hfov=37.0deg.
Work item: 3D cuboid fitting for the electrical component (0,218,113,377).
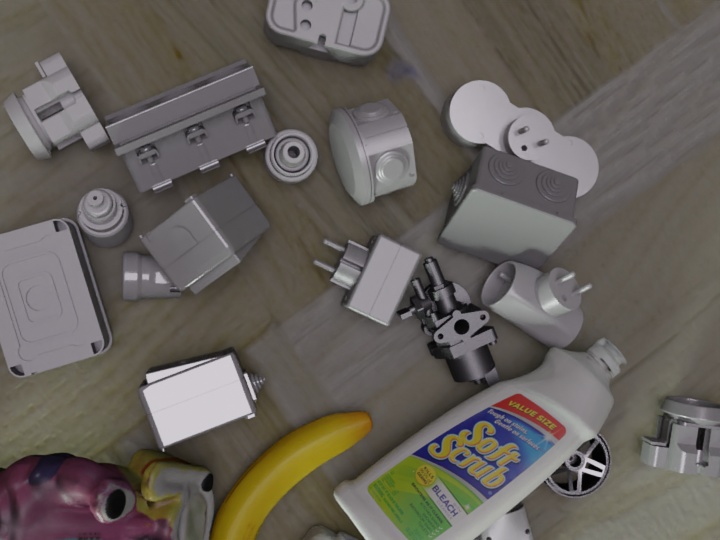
[{"bbox_3d":[-0.248,0.021,0.848,0.078,0.057,0.113,-17,93,-6],"label":"electrical component"}]

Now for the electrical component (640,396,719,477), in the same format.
[{"bbox_3d":[0.283,0.140,0.915,0.078,0.058,0.057,8,92,-7],"label":"electrical component"}]

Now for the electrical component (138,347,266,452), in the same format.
[{"bbox_3d":[-0.125,0.096,0.862,0.096,0.062,0.061,-21,93,-6],"label":"electrical component"}]

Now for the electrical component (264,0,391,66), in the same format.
[{"bbox_3d":[-0.028,-0.203,0.871,0.095,0.059,0.053,13,89,-7],"label":"electrical component"}]

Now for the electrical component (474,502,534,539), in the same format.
[{"bbox_3d":[0.105,0.240,0.901,0.079,0.043,0.077,-10,92,-6],"label":"electrical component"}]

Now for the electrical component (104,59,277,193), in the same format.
[{"bbox_3d":[-0.133,-0.113,0.854,0.121,0.078,0.063,-24,112,-6],"label":"electrical component"}]

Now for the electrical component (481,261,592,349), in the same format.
[{"bbox_3d":[0.154,0.023,0.881,0.077,0.079,0.043,33,49,-22],"label":"electrical component"}]

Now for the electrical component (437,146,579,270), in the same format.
[{"bbox_3d":[0.121,-0.048,0.873,0.100,0.099,0.048,19,59,-7],"label":"electrical component"}]

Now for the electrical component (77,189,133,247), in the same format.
[{"bbox_3d":[-0.203,-0.045,0.846,0.040,0.078,0.040,1,76,-5],"label":"electrical component"}]

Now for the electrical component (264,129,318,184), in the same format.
[{"bbox_3d":[-0.055,-0.092,0.868,0.043,0.062,0.043,0,91,-7],"label":"electrical component"}]

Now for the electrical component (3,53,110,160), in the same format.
[{"bbox_3d":[-0.242,-0.123,0.848,0.057,0.058,0.078,-30,94,-9],"label":"electrical component"}]

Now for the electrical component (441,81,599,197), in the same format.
[{"bbox_3d":[0.136,-0.107,0.885,0.138,0.074,0.052,31,87,-6],"label":"electrical component"}]

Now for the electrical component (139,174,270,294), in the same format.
[{"bbox_3d":[-0.116,-0.029,0.849,0.062,0.096,0.061,-34,95,24],"label":"electrical component"}]

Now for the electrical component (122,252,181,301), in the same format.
[{"bbox_3d":[-0.168,0.006,0.867,0.046,0.040,0.040,1,91,-13],"label":"electrical component"}]

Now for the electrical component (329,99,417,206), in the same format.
[{"bbox_3d":[0.009,-0.096,0.868,0.051,0.080,0.080,-18,93,-12],"label":"electrical component"}]

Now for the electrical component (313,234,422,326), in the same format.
[{"bbox_3d":[0.000,0.000,0.883,0.077,0.047,0.065,25,87,-7],"label":"electrical component"}]

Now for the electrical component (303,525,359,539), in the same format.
[{"bbox_3d":[-0.010,0.255,0.881,0.095,0.054,0.059,35,87,-6],"label":"electrical component"}]
